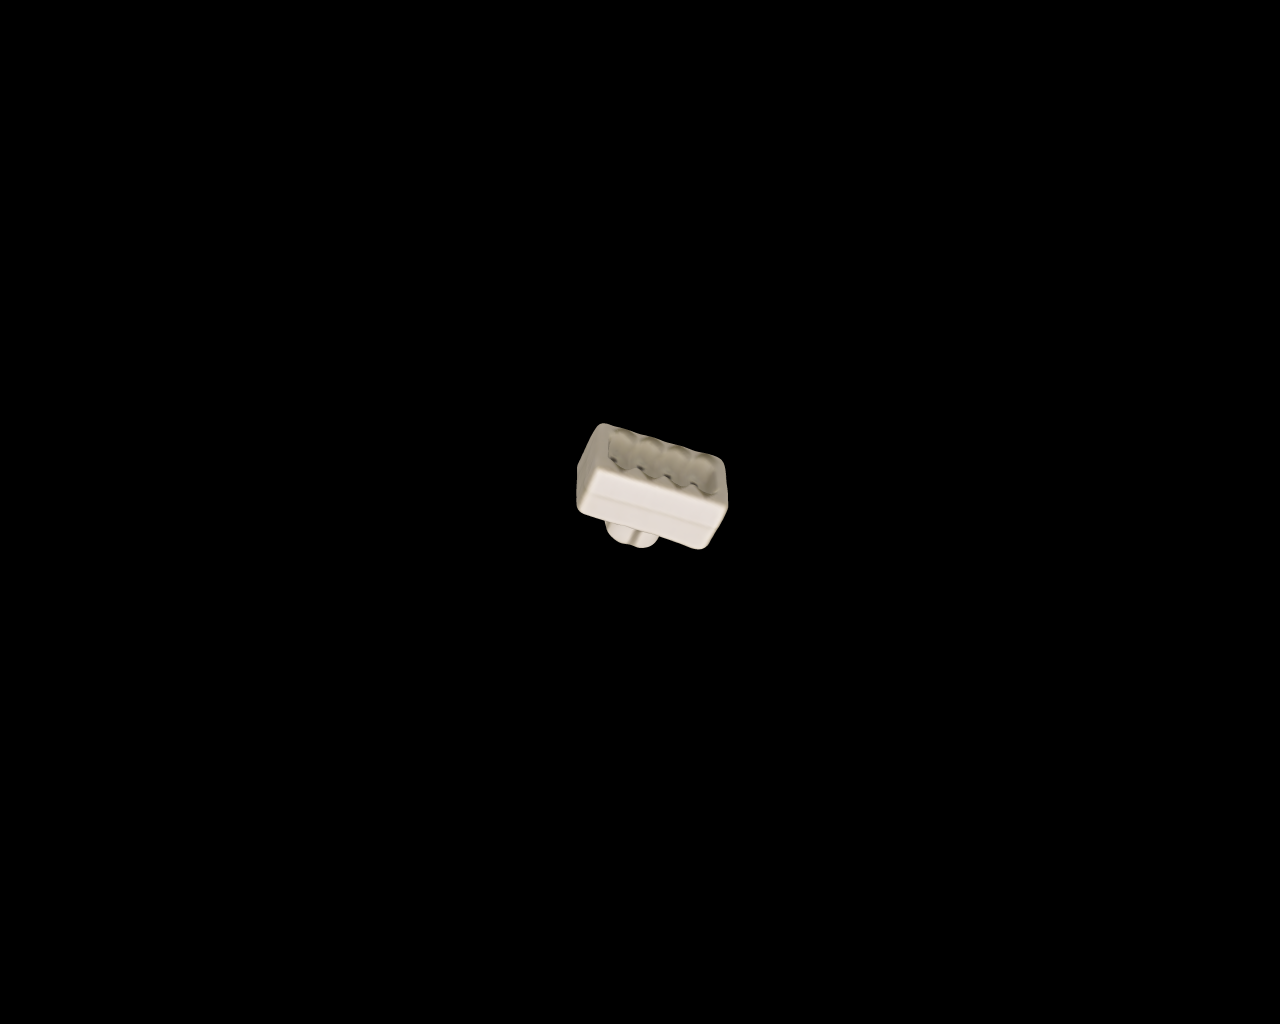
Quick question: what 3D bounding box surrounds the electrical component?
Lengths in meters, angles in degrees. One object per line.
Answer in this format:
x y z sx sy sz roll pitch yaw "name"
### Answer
0.001 -0.003 0.650 0.083 0.075 0.047 17 39 -14 "electrical component"
